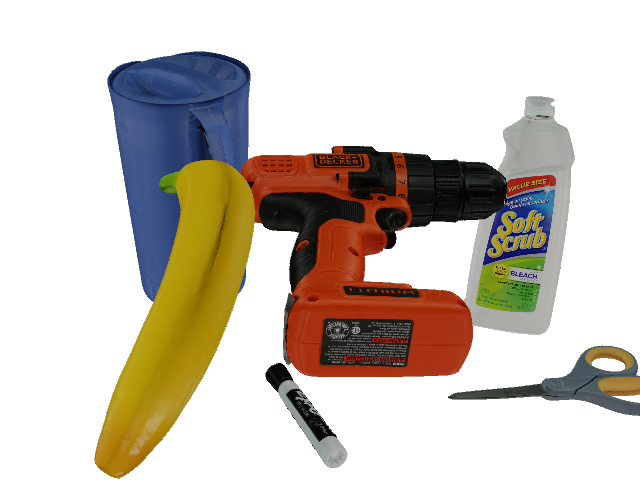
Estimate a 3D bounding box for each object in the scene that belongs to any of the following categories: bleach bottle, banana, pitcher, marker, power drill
[{"bbox_3d":[0.213,-0.029,1.144,0.103,0.251,0.068,9,18,16],"label":"bleach bottle"},{"bbox_3d":[-0.063,0.020,0.510,0.037,0.197,0.070,30,-52,-20],"label":"banana"},{"bbox_3d":[-0.127,-0.050,1.042,0.145,0.243,0.149,8,32,15],"label":"pitcher"},{"bbox_3d":[-0.014,0.133,0.831,0.020,0.020,0.121,0,27,-28],"label":"marker"},{"bbox_3d":[0.042,0.005,0.671,0.184,0.057,0.187,-1,34,-4],"label":"power drill"}]

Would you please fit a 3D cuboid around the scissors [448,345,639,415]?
[{"bbox_3d":[0.204,0.117,0.921,0.201,0.016,0.096,6,28,-5],"label":"scissors"}]
